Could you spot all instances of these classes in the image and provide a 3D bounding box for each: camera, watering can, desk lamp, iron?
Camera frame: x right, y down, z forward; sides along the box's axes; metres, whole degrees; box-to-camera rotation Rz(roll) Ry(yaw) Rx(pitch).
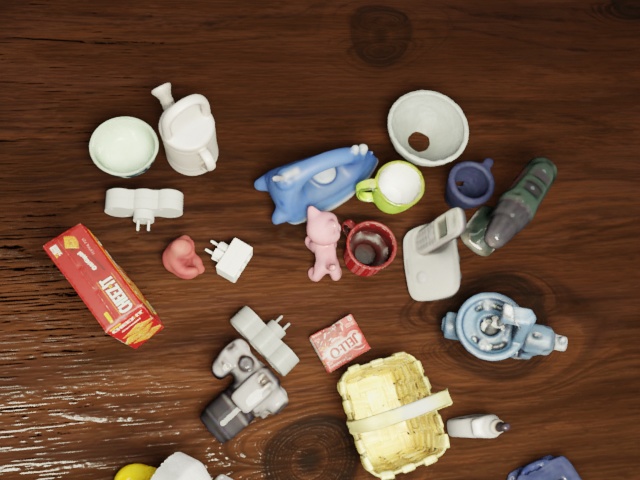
[{"bbox_3d":[-0.141,0.258,0.957,0.137,0.100,0.143,-40,82,-17],"label":"camera"},{"bbox_3d":[-0.246,-0.205,1.039,0.173,0.194,0.101,33,71,4],"label":"watering can"},{"bbox_3d":[-0.155,0.406,0.849,0.203,0.213,0.118,25,71,1],"label":"desk lamp"},{"bbox_3d":[0.011,-0.131,1.079,0.258,0.141,0.118,-25,77,-15],"label":"iron"}]

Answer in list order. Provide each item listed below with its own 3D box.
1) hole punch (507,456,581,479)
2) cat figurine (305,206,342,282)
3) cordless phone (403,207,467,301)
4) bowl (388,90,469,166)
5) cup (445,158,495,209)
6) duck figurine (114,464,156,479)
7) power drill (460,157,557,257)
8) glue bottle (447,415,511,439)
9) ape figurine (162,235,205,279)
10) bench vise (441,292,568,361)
[{"bbox_3d":[0.396,0.430,0.982,0.109,0.091,0.101,-19,76,-13],"label":"hole punch"},{"bbox_3d":[0.010,0.004,1.049,0.067,0.117,0.128,-7,74,-10],"label":"cat figurine"},{"bbox_3d":[0.218,0.027,1.035,0.094,0.185,0.147,-4,73,-9],"label":"cordless phone"},{"bbox_3d":[0.213,-0.216,1.169,0.167,0.074,0.167,2,72,-7],"label":"bowl"},{"bbox_3d":[0.293,-0.107,1.135,0.091,0.095,0.118,39,72,6],"label":"cup"},{"bbox_3d":[-0.281,0.400,0.900,0.104,0.086,0.077,37,72,5],"label":"duck figurine"},{"bbox_3d":[0.342,-0.045,1.062,0.075,0.208,0.230,39,72,5],"label":"power drill"},{"bbox_3d":[0.275,0.313,0.959,0.078,0.173,0.037,-5,73,-9],"label":"glue bottle"},{"bbox_3d":[-0.244,0.026,1.020,0.076,0.092,0.078,8,72,-5],"label":"ape figurine"},{"bbox_3d":[0.339,0.143,0.997,0.207,0.219,0.121,-4,73,-9],"label":"bench vise"}]
